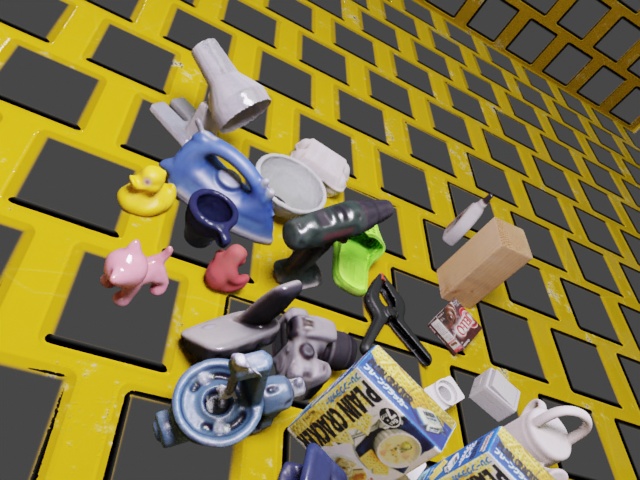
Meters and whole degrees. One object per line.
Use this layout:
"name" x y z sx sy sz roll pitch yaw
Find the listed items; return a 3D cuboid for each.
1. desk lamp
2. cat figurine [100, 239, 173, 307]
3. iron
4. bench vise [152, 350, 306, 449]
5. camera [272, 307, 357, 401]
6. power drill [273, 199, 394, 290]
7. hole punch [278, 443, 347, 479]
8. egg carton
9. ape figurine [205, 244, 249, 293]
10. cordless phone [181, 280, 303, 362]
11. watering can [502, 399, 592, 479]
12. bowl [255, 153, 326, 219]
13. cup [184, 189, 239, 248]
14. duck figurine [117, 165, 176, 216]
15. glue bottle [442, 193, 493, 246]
"desk lamp" -0.220 -0.280 1.156 0.203 0.213 0.118 46 39 8
"cat figurine" -0.279 0.042 0.873 0.128 0.117 0.067 -22 68 -48
"iron" -0.167 -0.111 1.092 0.258 0.141 0.119 36 39 -3
"bench vise" -0.104 0.196 0.781 0.208 0.219 0.121 -22 67 -48
"camera" -0.001 0.189 0.965 0.137 0.100 0.143 16 44 -26
"power drill" 0.010 0.004 1.067 0.230 0.208 0.075 -11 59 -44
"hole punch" -0.003 0.357 0.807 0.101 0.091 0.108 30 39 -11
"egg carton" -0.001 -0.170 1.338 0.150 0.069 0.107 31 39 -10
"ape figurine" -0.155 0.044 0.991 0.076 0.092 0.077 -9 58 -43
"cordless phone" -0.115 0.120 0.874 0.148 0.185 0.094 -18 65 -46
"watering can" 0.411 0.367 1.044 0.101 0.193 0.172 14 45 -28
"bowl" -0.074 -0.100 1.208 0.168 0.074 0.167 22 42 -21
"cup" -0.197 -0.019 1.016 0.092 0.094 0.117 -5 56 -41
"duck figurine" -0.299 -0.095 1.017 0.105 0.086 0.077 -7 57 -42
"glue bottle" 0.378 -0.060 1.449 0.037 0.173 0.078 35 39 -4
